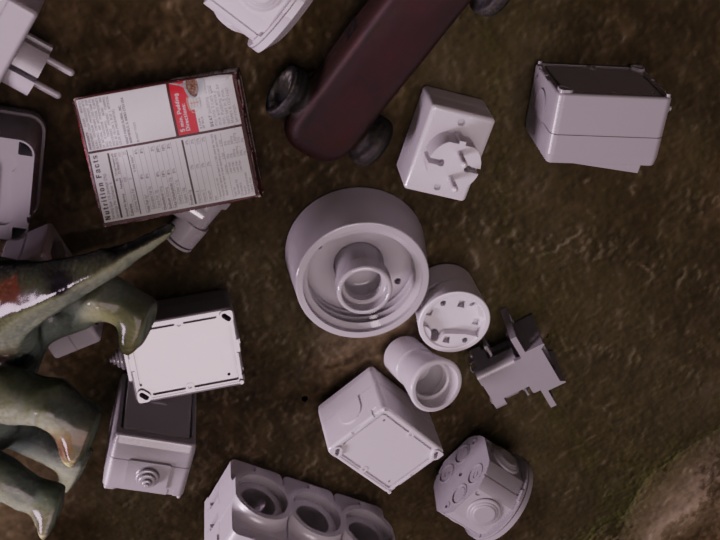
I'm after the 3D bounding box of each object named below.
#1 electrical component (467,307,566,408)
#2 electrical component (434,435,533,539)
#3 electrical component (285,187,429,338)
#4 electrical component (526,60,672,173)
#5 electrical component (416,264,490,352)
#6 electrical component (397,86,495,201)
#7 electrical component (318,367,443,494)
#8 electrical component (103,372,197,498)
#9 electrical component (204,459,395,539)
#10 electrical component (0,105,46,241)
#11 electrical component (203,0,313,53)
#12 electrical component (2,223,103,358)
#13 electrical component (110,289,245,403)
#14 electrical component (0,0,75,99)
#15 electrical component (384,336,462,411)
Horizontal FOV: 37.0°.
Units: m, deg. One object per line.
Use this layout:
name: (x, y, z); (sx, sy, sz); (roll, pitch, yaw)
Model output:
electrical component: (0.125, 0.077, 0.874); (0.064, 0.042, 0.081); (-27, 120, 12)
electrical component: (0.104, 0.185, 0.913); (0.051, 0.080, 0.080); (34, 111, -19)
electrical component: (0.000, 0.000, 0.799); (0.108, 0.060, 0.108); (-4, 121, -6)
electrical component: (0.172, -0.107, 0.759); (0.096, 0.061, 0.061); (1, 120, -9)
electrical component: (0.069, 0.028, 0.833); (0.055, 0.047, 0.055); (-4, 122, -6)
electrical component: (0.062, -0.080, 0.750); (0.047, 0.076, 0.065); (11, 118, -14)
electrical component: (0.020, 0.132, 0.884); (0.062, 0.061, 0.096); (-39, 126, 15)
electrical component: (-0.161, 0.128, 0.831); (0.062, 0.096, 0.061); (11, 118, -14)
electrical component: (-0.050, 0.226, 0.909); (0.150, 0.089, 0.061); (22, 115, -20)
electrical component: (-0.273, -0.072, 0.720); (0.113, 0.057, 0.078); (8, 119, -12)
electrical component: (-0.057, -0.181, 0.673); (0.051, 0.080, 0.080); (35, 110, -19)
electrical component: (-0.241, 0.022, 0.786); (0.076, 0.047, 0.083); (-22, 121, 6)
electrical component: (-0.140, 0.056, 0.809); (0.096, 0.061, 0.061); (-10, 108, -9)
electrical component: (-0.223, -0.138, 0.693); (0.076, 0.047, 0.083); (28, 113, -22)
electrical component: (0.046, 0.078, 0.849); (0.044, 0.065, 0.044); (-8, 111, -21)
